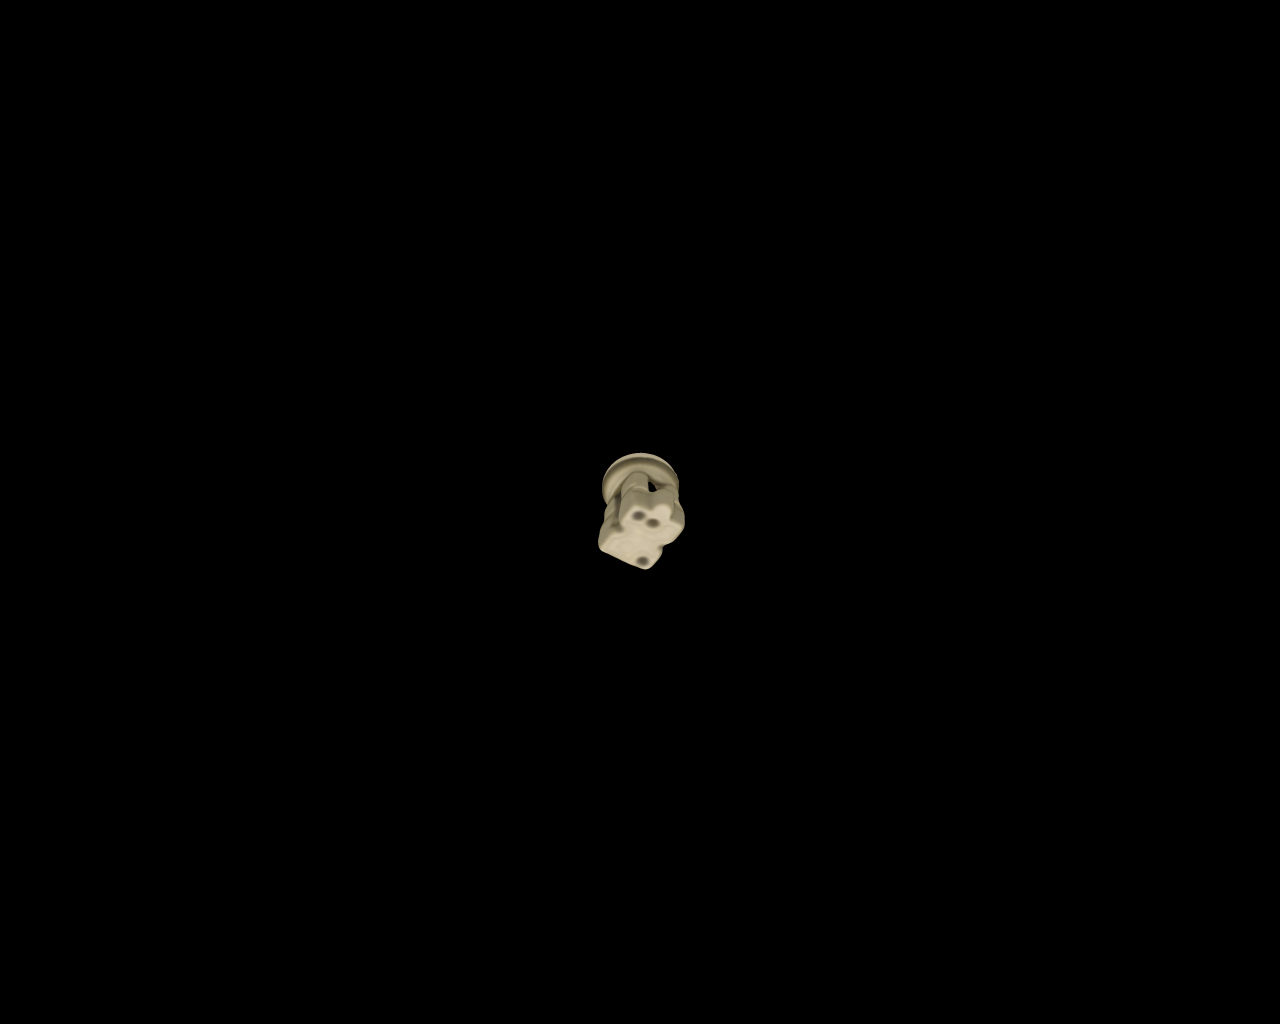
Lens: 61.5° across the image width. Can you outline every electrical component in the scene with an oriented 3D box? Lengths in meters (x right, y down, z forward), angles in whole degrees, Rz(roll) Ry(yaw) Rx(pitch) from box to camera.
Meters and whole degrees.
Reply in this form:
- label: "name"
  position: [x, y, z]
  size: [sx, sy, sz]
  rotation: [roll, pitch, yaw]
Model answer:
- label: "electrical component"
  position: [0.001, -0.003, 0.650]
  size: [0.048, 0.055, 0.066]
  rotation: [25, -54, -20]
